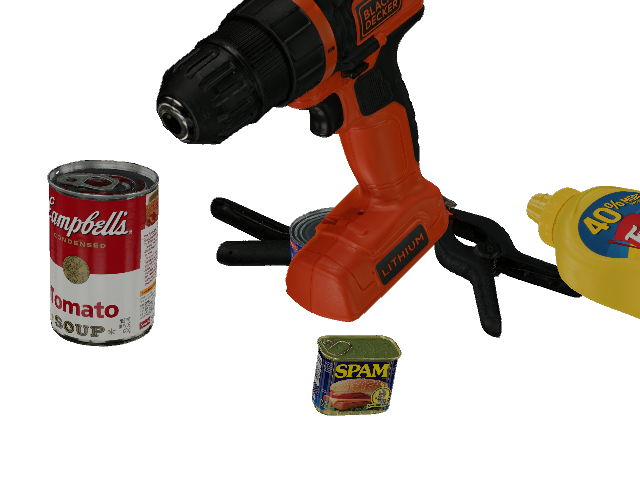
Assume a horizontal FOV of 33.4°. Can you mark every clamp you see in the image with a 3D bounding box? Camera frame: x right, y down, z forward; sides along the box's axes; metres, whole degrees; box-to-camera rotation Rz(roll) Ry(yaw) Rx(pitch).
[{"bbox_3d":[0.179,0.021,1.063,0.120,0.039,0.171,-11,46,-22],"label":"clamp"},{"bbox_3d":[-0.024,0.012,1.164,0.210,0.036,0.164,16,19,-6],"label":"clamp"}]

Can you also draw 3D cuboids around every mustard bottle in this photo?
[{"bbox_3d":[0.205,0.010,0.659,0.096,0.058,0.192,-28,37,-28],"label":"mustard bottle"}]

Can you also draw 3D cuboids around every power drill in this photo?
[{"bbox_3d":[0.005,-0.050,0.542,0.057,0.187,0.184,25,52,34],"label":"power drill"}]

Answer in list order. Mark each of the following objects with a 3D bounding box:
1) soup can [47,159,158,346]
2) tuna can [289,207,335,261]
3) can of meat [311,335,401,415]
[{"bbox_3d":[-0.138,0.007,0.677,0.068,0.102,0.068,5,22,-2],"label":"soup can"},{"bbox_3d":[0.017,0.004,0.892,0.086,0.034,0.086,-2,26,1],"label":"tuna can"},{"bbox_3d":[0.042,0.168,1.322,0.102,0.084,0.057,1,24,-16],"label":"can of meat"}]
